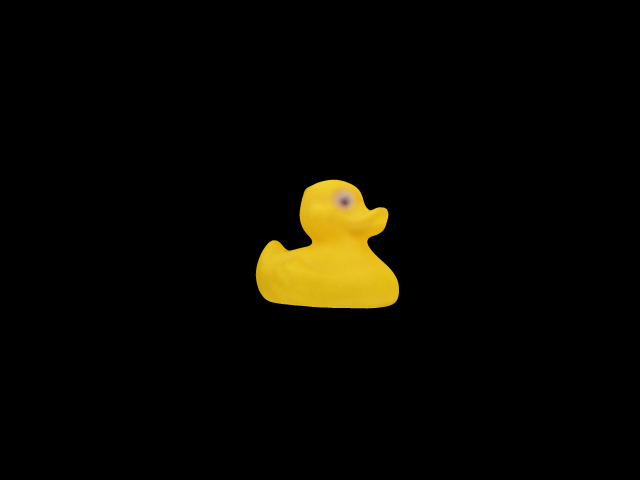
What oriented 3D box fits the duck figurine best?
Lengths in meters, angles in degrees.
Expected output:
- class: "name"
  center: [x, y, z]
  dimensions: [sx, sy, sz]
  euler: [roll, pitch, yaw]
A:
- class: "duck figurine"
  center: [0.004, 0.001, 0.400]
  dimensions: [0.104, 0.086, 0.078]
  euler: [0, 0, 29]
